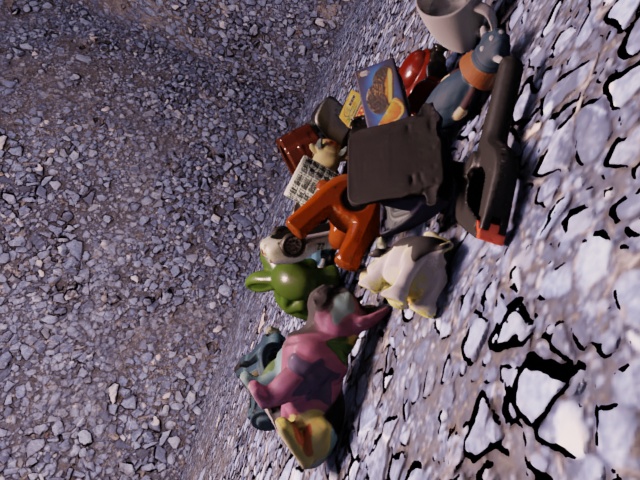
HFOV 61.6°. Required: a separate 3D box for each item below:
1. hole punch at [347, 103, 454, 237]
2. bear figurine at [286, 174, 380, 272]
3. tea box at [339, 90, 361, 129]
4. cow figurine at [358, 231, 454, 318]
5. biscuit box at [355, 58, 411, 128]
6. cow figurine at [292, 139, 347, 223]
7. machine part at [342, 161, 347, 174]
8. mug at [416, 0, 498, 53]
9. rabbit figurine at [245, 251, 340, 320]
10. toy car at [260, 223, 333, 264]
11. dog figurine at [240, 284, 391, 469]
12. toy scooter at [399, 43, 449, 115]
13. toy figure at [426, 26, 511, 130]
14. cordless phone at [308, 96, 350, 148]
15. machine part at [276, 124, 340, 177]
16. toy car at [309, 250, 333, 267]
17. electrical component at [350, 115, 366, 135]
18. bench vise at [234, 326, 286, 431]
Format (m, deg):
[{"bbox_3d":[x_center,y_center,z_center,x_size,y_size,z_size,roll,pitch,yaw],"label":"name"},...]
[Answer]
[{"bbox_3d":[0.101,-0.074,0.629,0.116,0.092,0.142,-11,55,25],"label":"hole punch"},{"bbox_3d":[0.034,-0.021,0.787,0.132,0.120,0.195,-53,-6,-11],"label":"bear figurine"},{"bbox_3d":[0.101,-0.247,1.081,0.170,0.098,0.068,-96,30,-71],"label":"tea box"},{"bbox_3d":[0.098,0.030,0.647,0.098,0.068,0.167,-63,14,-3],"label":"cow figurine"},{"bbox_3d":[0.102,-0.147,0.747,0.059,0.063,0.202,37,-141,-66],"label":"biscuit box"},{"bbox_3d":[-0.002,-0.117,1.070,0.127,0.085,0.195,133,153,-65],"label":"cow figurine"},{"bbox_3d":[0.078,-0.105,1.034,0.179,0.056,0.179,-159,90,-78],"label":"machine part"},{"bbox_3d":[0.199,-0.311,0.750,0.080,0.110,0.107,-63,-30,-2],"label":"mug"},{"bbox_3d":[-0.044,0.069,0.954,0.121,0.159,0.170,-64,-10,-11],"label":"rabbit figurine"},{"bbox_3d":[-0.002,-0.003,0.910,0.074,0.202,0.056,-150,51,-64],"label":"toy car"},{"bbox_3d":[0.013,0.171,0.731,0.219,0.191,0.108,-36,1,-12],"label":"dog figurine"},{"bbox_3d":[0.162,-0.232,0.820,0.135,0.075,0.184,135,151,-65],"label":"toy scooter"},{"bbox_3d":[0.189,-0.203,0.679,0.058,0.064,0.154,-29,-11,-38],"label":"toy figure"},{"bbox_3d":[0.049,-0.230,1.182,0.089,0.146,0.184,-41,24,10],"label":"cordless phone"},{"bbox_3d":[-0.018,-0.160,1.233,0.087,0.200,0.201,-29,11,-5],"label":"machine part"},{"bbox_3d":[-0.034,0.042,1.171,0.162,0.103,0.109,-92,24,-68],"label":"toy car"},{"bbox_3d":[0.089,-0.127,0.878,0.115,0.058,0.134,-87,-16,-55],"label":"electrical component"},{"bbox_3d":[-0.044,0.199,0.913,0.240,0.129,0.224,-41,11,21],"label":"bench vise"}]
